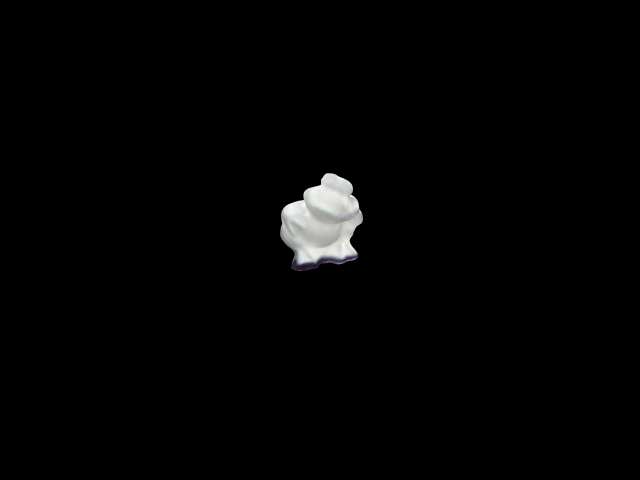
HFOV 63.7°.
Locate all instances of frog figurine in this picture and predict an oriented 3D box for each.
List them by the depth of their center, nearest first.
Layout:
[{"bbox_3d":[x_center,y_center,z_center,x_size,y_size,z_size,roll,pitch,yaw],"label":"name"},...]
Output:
[{"bbox_3d":[0.003,-0.043,0.850,0.137,0.156,0.125,2,28,3],"label":"frog figurine"}]
